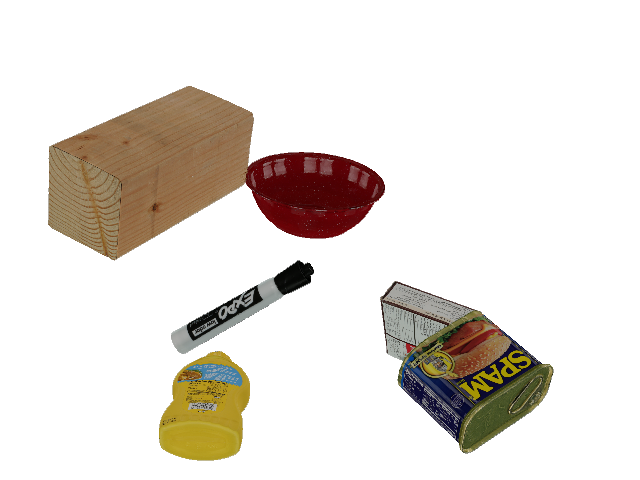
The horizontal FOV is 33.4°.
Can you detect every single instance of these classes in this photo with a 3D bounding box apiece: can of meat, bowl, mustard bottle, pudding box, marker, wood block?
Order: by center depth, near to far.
[{"bbox_3d":[-0.058,0.049,0.797,0.121,0.020,0.020,-30,-7,13],"label":"marker"},{"bbox_3d":[0.128,0.115,0.892,0.101,0.057,0.084,-27,50,-28],"label":"can of meat"},{"bbox_3d":[-0.165,-0.073,1.065,0.090,0.091,0.205,25,35,23],"label":"wood block"},{"bbox_3d":[0.124,0.103,1.185,0.114,0.090,0.039,18,45,29],"label":"pudding box"},{"bbox_3d":[-0.009,-0.046,1.222,0.162,0.055,0.162,5,27,-3],"label":"bowl"},{"bbox_3d":[-0.136,0.192,1.314,0.096,0.058,0.191,2,25,2],"label":"mustard bottle"}]
